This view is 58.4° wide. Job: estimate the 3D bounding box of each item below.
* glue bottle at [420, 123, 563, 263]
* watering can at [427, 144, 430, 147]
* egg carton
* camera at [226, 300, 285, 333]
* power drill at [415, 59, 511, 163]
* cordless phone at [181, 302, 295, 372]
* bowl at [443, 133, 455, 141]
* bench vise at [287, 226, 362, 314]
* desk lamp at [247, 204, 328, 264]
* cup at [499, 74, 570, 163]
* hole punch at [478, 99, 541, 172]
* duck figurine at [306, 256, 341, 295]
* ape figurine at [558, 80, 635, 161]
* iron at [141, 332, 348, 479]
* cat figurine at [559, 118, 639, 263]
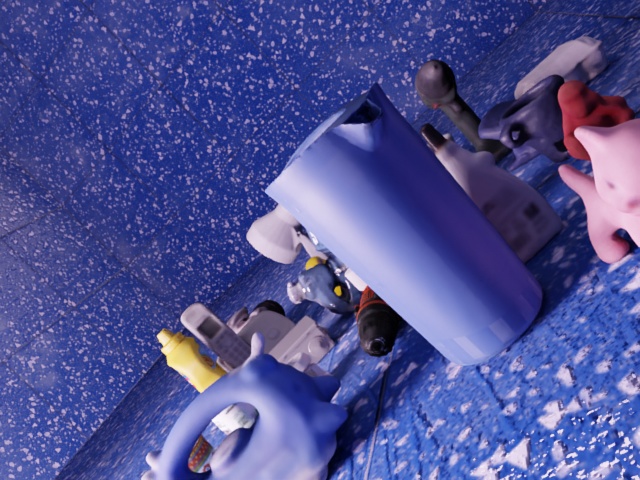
[{"bbox_3d":[0.164,-0.054,0.583,0.078,0.173,0.037,-43,7,5],"label":"glue bottle"},{"bbox_3d":[0.143,-0.099,0.881,0.100,0.194,0.173,-38,9,40],"label":"watering can"},{"bbox_3d":[0.401,-0.274,0.962,0.150,0.069,0.107,-43,7,10],"label":"egg carton"},{"bbox_3d":[-0.128,0.176,1.198,0.143,0.101,0.137,-37,10,44],"label":"camera"},{"bbox_3d":[0.244,-0.225,0.998,0.075,0.208,0.229,-42,7,11],"label":"power drill"},{"bbox_3d":[-0.145,0.161,1.029,0.148,0.185,0.094,-49,9,-35],"label":"cordless phone"},{"bbox_3d":[0.218,-0.131,1.140,0.167,0.075,0.167,-43,7,7],"label":"bowl"},{"bbox_3d":[0.014,0.000,0.931,0.208,0.220,0.121,-48,8,-31],"label":"bench vise"},{"bbox_3d":[-0.025,-0.012,1.250,0.203,0.213,0.118,-42,8,16],"label":"desk lamp"},{"bbox_3d":[0.283,-0.136,0.719,0.118,0.095,0.091,-47,8,-22],"label":"cup"},{"bbox_3d":[0.303,-0.174,0.842,0.101,0.091,0.109,-35,11,50],"label":"hole punch"},{"bbox_3d":[0.008,0.068,1.116,0.077,0.086,0.104,-44,7,-3],"label":"duck figurine"},{"bbox_3d":[0.300,-0.138,0.640,0.077,0.092,0.076,-41,8,25],"label":"ape figurine"},{"bbox_3d":[-0.096,0.219,0.582,0.258,0.141,0.118,-44,7,2],"label":"iron"},{"bbox_3d":[0.222,-0.043,0.413,0.067,0.118,0.127,-45,7,-7],"label":"cat figurine"}]
